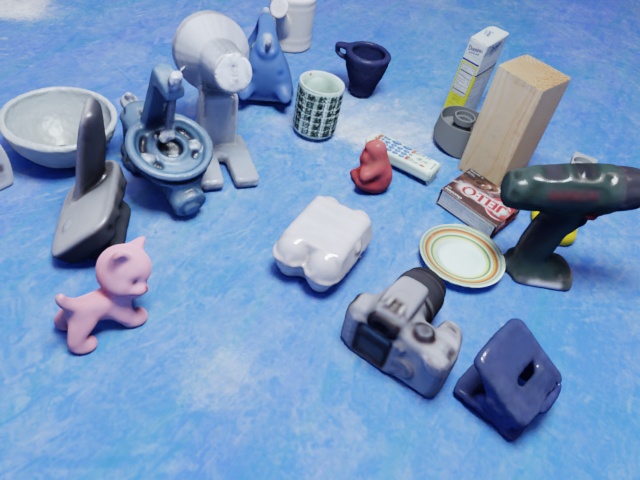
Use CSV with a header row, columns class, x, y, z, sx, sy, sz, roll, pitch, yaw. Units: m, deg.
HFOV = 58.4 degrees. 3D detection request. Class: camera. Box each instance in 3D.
class,x,y,z,sx,sy,sz,roll,pitch,yaw
camera,0.120,0.095,0.718,0.143,0.101,0.137,32,47,19

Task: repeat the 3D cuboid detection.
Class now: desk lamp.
class,x,y,z,sx,sy,sz,roll,pitch,yaw
desk lamp,-0.155,-0.223,0.895,0.118,0.213,0.202,-9,48,-21

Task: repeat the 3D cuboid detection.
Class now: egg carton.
class,x,y,z,sx,sy,sz,roll,pitch,yaw
egg carton,0.007,0.003,0.808,0.107,0.069,0.150,26,46,13

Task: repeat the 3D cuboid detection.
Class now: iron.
class,x,y,z,sx,sy,sz,roll,pitch,yaw
iron,-0.108,-0.373,1.108,0.119,0.141,0.258,2,45,-11

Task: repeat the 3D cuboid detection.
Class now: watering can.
class,x,y,z,sx,sy,sz,roll,pitch,yaw
watering can,-0.057,-0.506,1.216,0.101,0.194,0.172,4,45,-9

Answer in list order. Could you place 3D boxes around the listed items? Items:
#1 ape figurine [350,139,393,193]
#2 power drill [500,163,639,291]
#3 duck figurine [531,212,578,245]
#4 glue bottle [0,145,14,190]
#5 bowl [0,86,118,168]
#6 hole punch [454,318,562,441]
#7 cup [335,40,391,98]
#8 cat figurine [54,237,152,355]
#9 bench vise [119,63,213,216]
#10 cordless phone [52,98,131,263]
class,x,y,z,sx,sy,sz,roll,pitch,yaw
ape figurine,0.086,-0.126,0.939,0.076,0.092,0.078,26,46,14
power drill,0.356,-0.025,0.814,0.229,0.208,0.075,9,44,-4
duck figurine,0.399,-0.055,0.942,0.077,0.086,0.104,5,45,-7
glue bottle,-0.467,-0.134,0.764,0.037,0.173,0.078,36,49,22
bowl,-0.395,-0.162,0.879,0.167,0.075,0.167,7,44,-6
hole punch,0.233,0.163,0.682,0.101,0.091,0.109,38,50,24
cup,0.077,-0.343,1.153,0.117,0.095,0.092,25,46,13
cat figurine,-0.246,0.054,0.665,0.128,0.118,0.067,-31,58,-35
bench vise,-0.240,-0.164,0.811,0.207,0.220,0.122,31,47,18
cordless phone,-0.299,-0.074,0.733,0.094,0.185,0.147,-1,46,-14
